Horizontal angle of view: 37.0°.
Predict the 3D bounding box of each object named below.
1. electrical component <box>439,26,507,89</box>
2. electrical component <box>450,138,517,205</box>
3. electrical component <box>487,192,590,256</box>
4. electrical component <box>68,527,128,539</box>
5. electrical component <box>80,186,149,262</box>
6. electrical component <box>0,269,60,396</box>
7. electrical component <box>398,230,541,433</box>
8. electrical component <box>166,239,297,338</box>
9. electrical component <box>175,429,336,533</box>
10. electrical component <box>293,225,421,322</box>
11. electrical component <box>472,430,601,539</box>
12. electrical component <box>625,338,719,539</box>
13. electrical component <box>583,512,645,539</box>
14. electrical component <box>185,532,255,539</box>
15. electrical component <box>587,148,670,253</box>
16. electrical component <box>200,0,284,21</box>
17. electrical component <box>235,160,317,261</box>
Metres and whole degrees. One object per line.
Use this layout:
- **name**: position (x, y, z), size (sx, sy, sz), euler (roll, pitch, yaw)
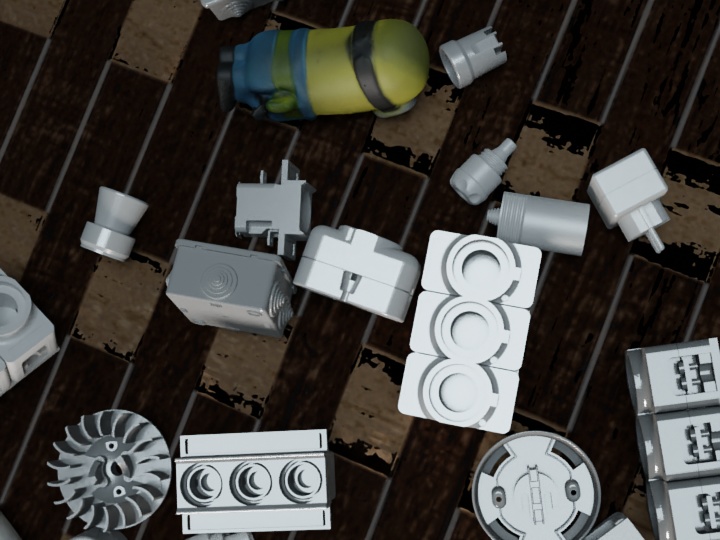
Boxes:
- **electrical component**: position (0.096, -0.181, 0.912), size (0.046, 0.040, 0.040), euler (-26, 81, -2)
- **electrical component**: position (0.106, -0.085, 0.901), size (0.035, 0.035, 0.061), euler (44, 89, 10)
- **electrical component**: position (0.145, -0.039, 0.886), size (0.081, 0.043, 0.043), euler (9, 85, 9)
- **electrical component**: position (-0.225, 0.246, 0.903), size (0.055, 0.047, 0.055), euler (-1, 83, 8)
- **electrical component**: position (-0.214, -0.040, 0.936), size (0.045, 0.045, 0.055), euler (20, 87, 10)
- **electrical component**: position (-0.342, 0.072, 0.902), size (0.089, 0.061, 0.150), euler (44, 65, 10)
- **electrical component**: position (0.090, 0.050, 0.874), size (0.089, 0.062, 0.150), euler (10, 85, 9)
- **electrical component**: position (-0.106, 0.017, 0.888), size (0.100, 0.099, 0.048), euler (9, 73, 9)
- **electrical component**: position (-0.083, 0.173, 0.884), size (0.121, 0.063, 0.078), euler (-4, 83, 7)
- **electrical component**: position (0.000, 0.000, 0.896), size (0.095, 0.054, 0.059), euler (19, 87, 10)
- **electrical component**: position (0.139, 0.176, 0.851), size (0.099, 0.064, 0.099), euler (-1, 83, 8)
- **electrical component**: position (0.248, 0.132, 0.828), size (0.062, 0.089, 0.150), euler (-9, 82, 7)
- **electrical component**: position (0.173, 0.270, 0.837), size (0.150, 0.062, 0.089), euler (-37, 80, 2)
- **electrical component**: position (-0.118, 0.235, 0.892), size (0.062, 0.043, 0.043), euler (-26, 81, 3)
- **electrical component**: position (0.223, -0.048, 0.864), size (0.047, 0.066, 0.076), euler (-28, 80, 4)
- **electrical component**: position (-0.104, -0.277, 0.945), size (0.100, 0.048, 0.099), euler (-19, 81, 6)
- **electrical component**: position (-0.073, -0.050, 0.919), size (0.064, 0.042, 0.081), euler (1, 83, 12)
